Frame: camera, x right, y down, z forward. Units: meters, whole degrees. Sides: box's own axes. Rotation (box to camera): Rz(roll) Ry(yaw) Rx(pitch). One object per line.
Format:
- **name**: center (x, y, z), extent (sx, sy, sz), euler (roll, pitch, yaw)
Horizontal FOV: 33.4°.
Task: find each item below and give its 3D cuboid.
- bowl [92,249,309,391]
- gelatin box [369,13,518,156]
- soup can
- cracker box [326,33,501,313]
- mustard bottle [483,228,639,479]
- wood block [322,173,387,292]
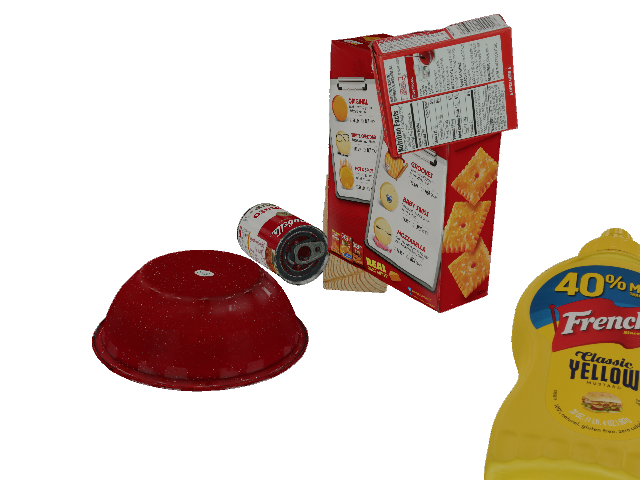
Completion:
- **bowl**: center (-0.088, 0.049, 0.791), extent (0.162, 0.055, 0.162), euler (2, 22, -1)
- **gelatin box**: center (0.081, -0.101, 0.696), extent (0.089, 0.073, 0.030), euler (-13, 33, -1)
- **soup can**: center (-0.043, 0.002, 1.192), extent (0.068, 0.068, 0.102), euler (0, 16, -30)
- **cracker box**: center (0.082, -0.065, 0.965), extent (0.071, 0.214, 0.164), euler (-16, 29, -34)
- **mustard bottle**: center (0.145, 0.060, 0.548), extent (0.096, 0.058, 0.191), euler (8, 42, 14)
- **wood block**: center (0.050, -0.014, 1.537), extent (0.091, 0.090, 0.206), euler (4, 26, -2)
